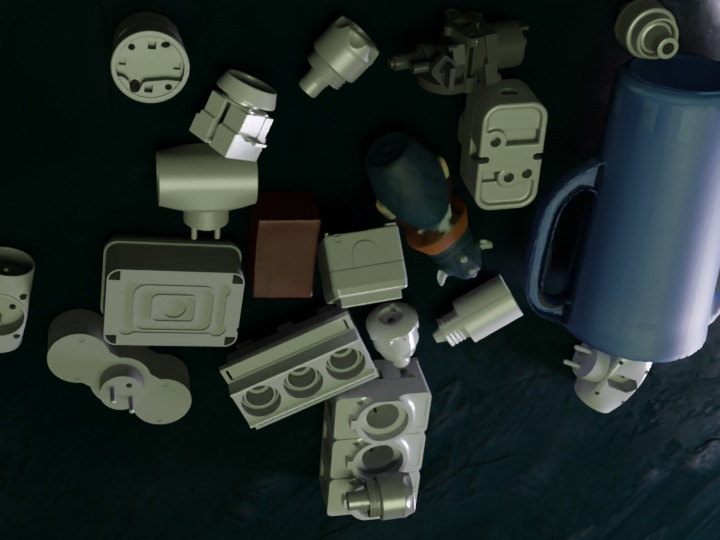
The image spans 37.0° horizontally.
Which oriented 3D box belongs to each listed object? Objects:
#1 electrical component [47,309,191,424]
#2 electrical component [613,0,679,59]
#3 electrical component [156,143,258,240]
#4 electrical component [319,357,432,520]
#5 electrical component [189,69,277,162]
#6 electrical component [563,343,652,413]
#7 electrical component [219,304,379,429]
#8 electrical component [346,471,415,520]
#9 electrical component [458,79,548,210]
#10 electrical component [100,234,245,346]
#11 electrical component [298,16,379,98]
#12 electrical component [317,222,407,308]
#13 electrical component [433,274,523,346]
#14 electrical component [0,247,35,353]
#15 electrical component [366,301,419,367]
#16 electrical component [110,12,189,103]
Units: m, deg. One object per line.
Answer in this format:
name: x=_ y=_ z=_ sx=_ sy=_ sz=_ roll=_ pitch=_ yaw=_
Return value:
electrical component: x=-0.206 y=0.095 z=0.927 sx=0.138 sy=0.073 sz=0.052 roll=34 pitch=110 yaw=-31
electrical component: x=0.231 y=-0.187 z=0.851 sx=0.043 sy=0.062 sz=0.043 roll=-7 pitch=125 yaw=-10
electrical component: x=-0.123 y=-0.058 z=0.862 sx=0.077 sy=0.043 sz=0.079 roll=-2 pitch=124 yaw=-13
electrical component: x=0.013 y=0.164 z=1.036 sx=0.089 sy=0.061 sz=0.150 roll=-3 pitch=124 yaw=-12
electrical component: x=-0.094 y=-0.119 z=0.822 sx=0.048 sy=0.066 sz=0.055 roll=0 pitch=122 yaw=-56
electrical component: x=0.236 y=0.093 z=1.055 sx=0.079 sy=0.043 sz=0.077 roll=20 pitch=117 yaw=-25
electrical component: x=-0.055 y=0.083 z=0.963 sx=0.121 sy=0.063 sz=0.078 roll=-24 pitch=126 yaw=3
electrical component: x=0.019 y=0.212 z=1.003 sx=0.062 sy=0.043 sz=0.043 roll=-6 pitch=125 yaw=-8
electrical component: x=0.114 y=-0.105 z=0.880 sx=0.054 sy=0.059 sz=0.095 roll=-5 pitch=125 yaw=-11
electrical component: x=-0.157 y=0.016 z=0.896 sx=0.113 sy=0.057 sz=0.078 roll=2 pitch=123 yaw=-15
electrical component: x=-0.020 y=-0.159 z=0.819 sx=0.062 sy=0.043 sz=0.043 roll=-43 pitch=123 yaw=17
electrical component: x=0.000 y=0.000 z=0.904 sx=0.062 sy=0.096 sz=0.061 roll=-9 pitch=86 yaw=-8
electrical component: x=0.104 y=0.043 z=0.988 sx=0.081 sy=0.043 sz=0.043 roll=-31 pitch=125 yaw=8
electrical component: x=-0.309 y=0.022 z=0.869 sx=0.079 sy=0.044 sz=0.077 roll=9 pitch=121 yaw=-18
electrical component: x=0.033 y=0.063 z=0.984 sx=0.048 sy=0.048 sz=0.062 roll=-16 pitch=133 yaw=-3
electrical component: x=-0.154 y=-0.157 z=0.784 sx=0.055 sy=0.047 sz=0.055 roll=-7 pitch=125 yaw=-10
